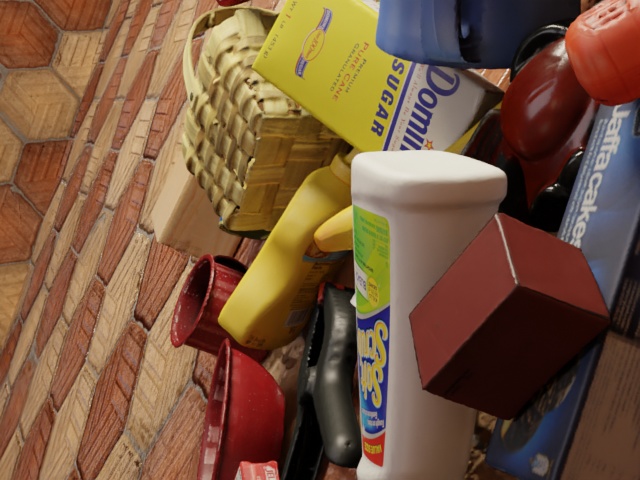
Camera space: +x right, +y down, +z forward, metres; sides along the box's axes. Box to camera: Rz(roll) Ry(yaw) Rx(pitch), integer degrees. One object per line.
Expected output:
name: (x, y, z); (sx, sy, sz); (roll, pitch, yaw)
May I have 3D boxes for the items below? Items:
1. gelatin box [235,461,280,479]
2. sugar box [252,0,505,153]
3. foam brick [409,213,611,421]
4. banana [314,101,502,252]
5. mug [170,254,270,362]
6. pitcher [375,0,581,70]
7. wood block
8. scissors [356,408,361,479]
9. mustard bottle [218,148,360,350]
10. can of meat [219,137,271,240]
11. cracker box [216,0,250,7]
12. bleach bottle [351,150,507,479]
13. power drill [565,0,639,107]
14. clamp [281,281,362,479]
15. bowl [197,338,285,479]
gelatin box: (-0.047, 0.213, 0.768); (0.073, 0.030, 0.089); (-104, 25, -43)
sugar box: (0.040, -0.117, 0.787); (0.176, 0.048, 0.093); (40, 113, 23)
foam brick: (0.085, 0.036, 0.496); (0.078, 0.053, 0.051); (-53, 26, 34)
banana: (0.082, -0.047, 0.716); (0.198, 0.069, 0.037); (-39, 49, 29)
mug: (-0.087, 0.062, 1.022); (0.093, 0.081, 0.117); (-53, 25, 34)
pitcher: (0.097, -0.228, 0.638); (0.149, 0.144, 0.243); (-135, 39, -57)
wood block: (-0.106, -0.086, 1.207); (0.206, 0.090, 0.091); (-62, 21, 14)
scissors: (0.051, 0.074, 0.700); (0.096, 0.016, 0.202); (-100, 22, -68)
mustard bottle: (-0.006, 0.001, 0.879); (0.058, 0.096, 0.192); (42, 112, 23)
can of meat: (-0.061, -0.051, 1.108); (0.102, 0.057, 0.084); (-21, 52, 64)
cracker box: (0.018, -0.272, 0.929); (0.164, 0.213, 0.072); (4, 113, 68)
bleach bottle: (0.054, 0.080, 0.591); (0.103, 0.068, 0.251); (-142, 50, -71)
power drill: (0.195, -0.154, 0.523); (0.185, 0.057, 0.187); (-27, 26, 15)
clamp: (0.006, 0.113, 0.793); (0.165, 0.036, 0.210); (123, 161, -54)
bowl: (-0.064, 0.164, 0.873); (0.162, 0.055, 0.162); (-172, 90, -81)
